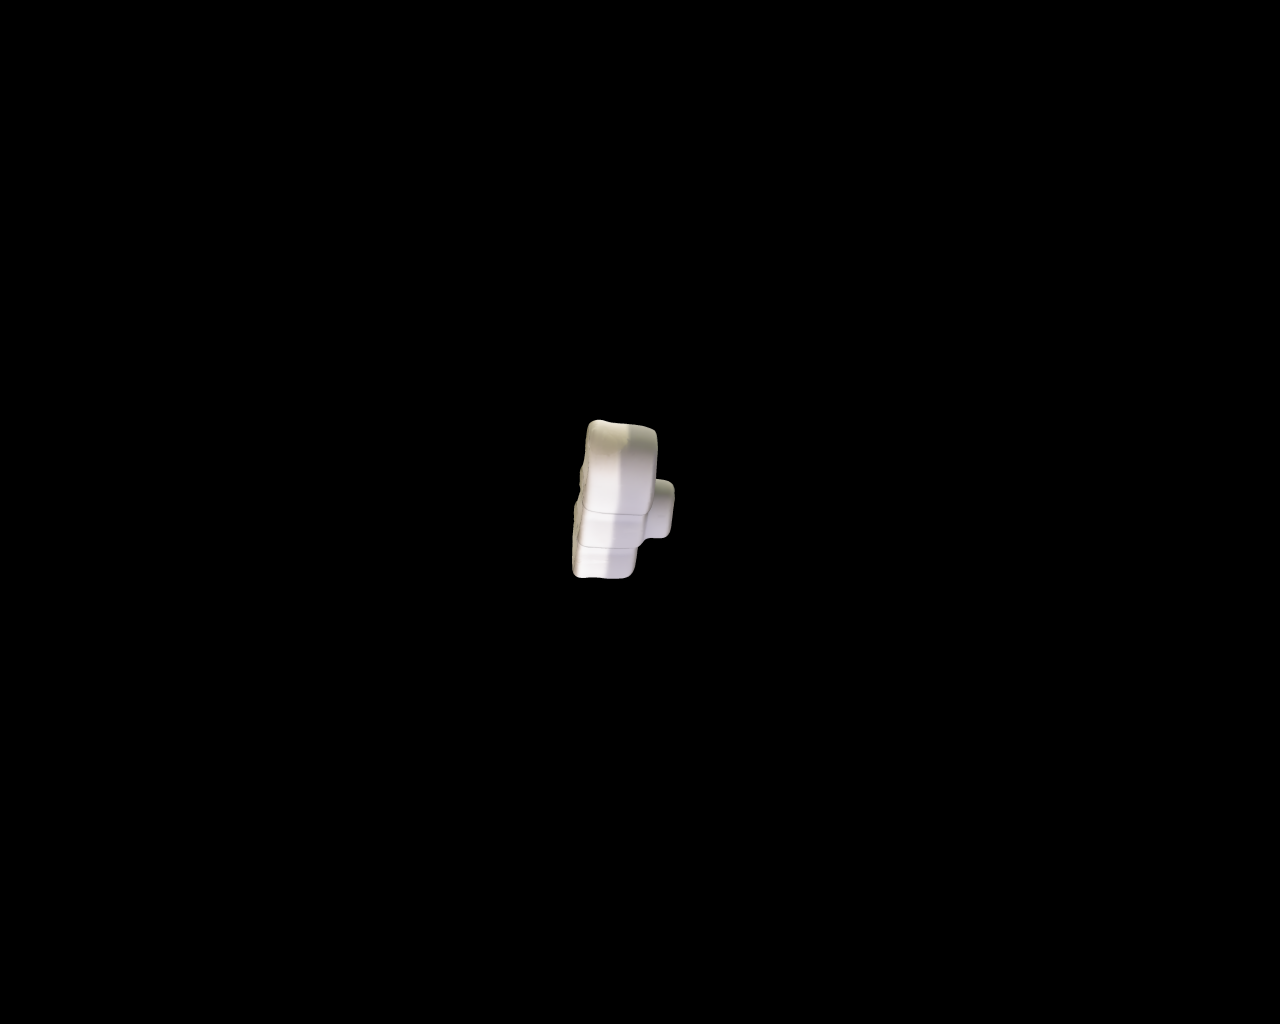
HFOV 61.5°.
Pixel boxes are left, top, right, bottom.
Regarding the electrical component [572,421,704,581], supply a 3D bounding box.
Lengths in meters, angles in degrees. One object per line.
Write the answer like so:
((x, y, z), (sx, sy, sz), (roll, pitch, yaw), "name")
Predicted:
((0.001, -0.003, 0.650), (0.074, 0.052, 0.138), (4, -29, -6), "electrical component")
